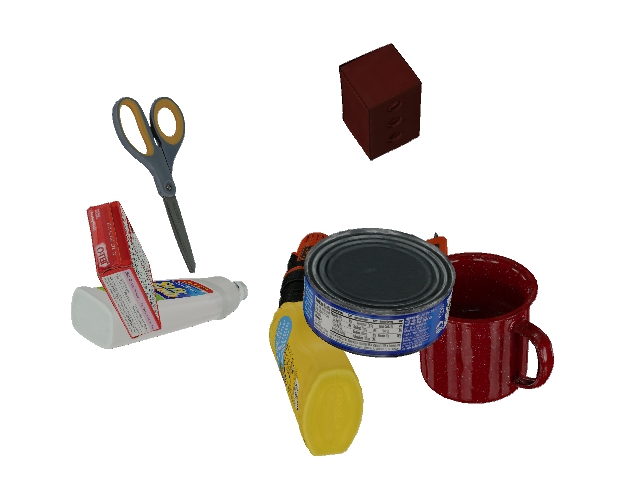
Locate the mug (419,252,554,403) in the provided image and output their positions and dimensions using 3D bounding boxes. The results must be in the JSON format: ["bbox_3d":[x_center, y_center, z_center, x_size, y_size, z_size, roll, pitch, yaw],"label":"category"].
[{"bbox_3d":[0.123,0.071,0.791,0.117,0.081,0.093,24,42,39],"label":"mug"}]

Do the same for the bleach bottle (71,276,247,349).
[{"bbox_3d":[-0.210,0.087,1.475,0.250,0.068,0.103,-10,26,-44],"label":"bleach bottle"}]

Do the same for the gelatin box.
[{"bbox_3d":[-0.158,0.024,0.858,0.030,0.073,0.089,-18,-40,-2],"label":"gelatin box"}]

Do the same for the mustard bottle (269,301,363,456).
[{"bbox_3d":[-0.012,0.114,1.027,0.058,0.096,0.192,-5,27,-14],"label":"mustard bottle"}]

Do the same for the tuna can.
[{"bbox_3d":[0.033,0.029,0.610,0.086,0.034,0.086,2,32,-2],"label":"tuna can"}]

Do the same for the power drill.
[{"bbox_3d":[0.050,0.045,1.211,0.188,0.057,0.184,0,29,10],"label":"power drill"}]

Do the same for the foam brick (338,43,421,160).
[{"bbox_3d":[0.051,-0.118,0.909,0.053,0.051,0.078,-27,-28,-10],"label":"foam brick"}]

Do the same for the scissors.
[{"bbox_3d":[-0.161,-0.073,1.179,0.016,0.201,0.096,-15,19,47],"label":"scissors"}]
